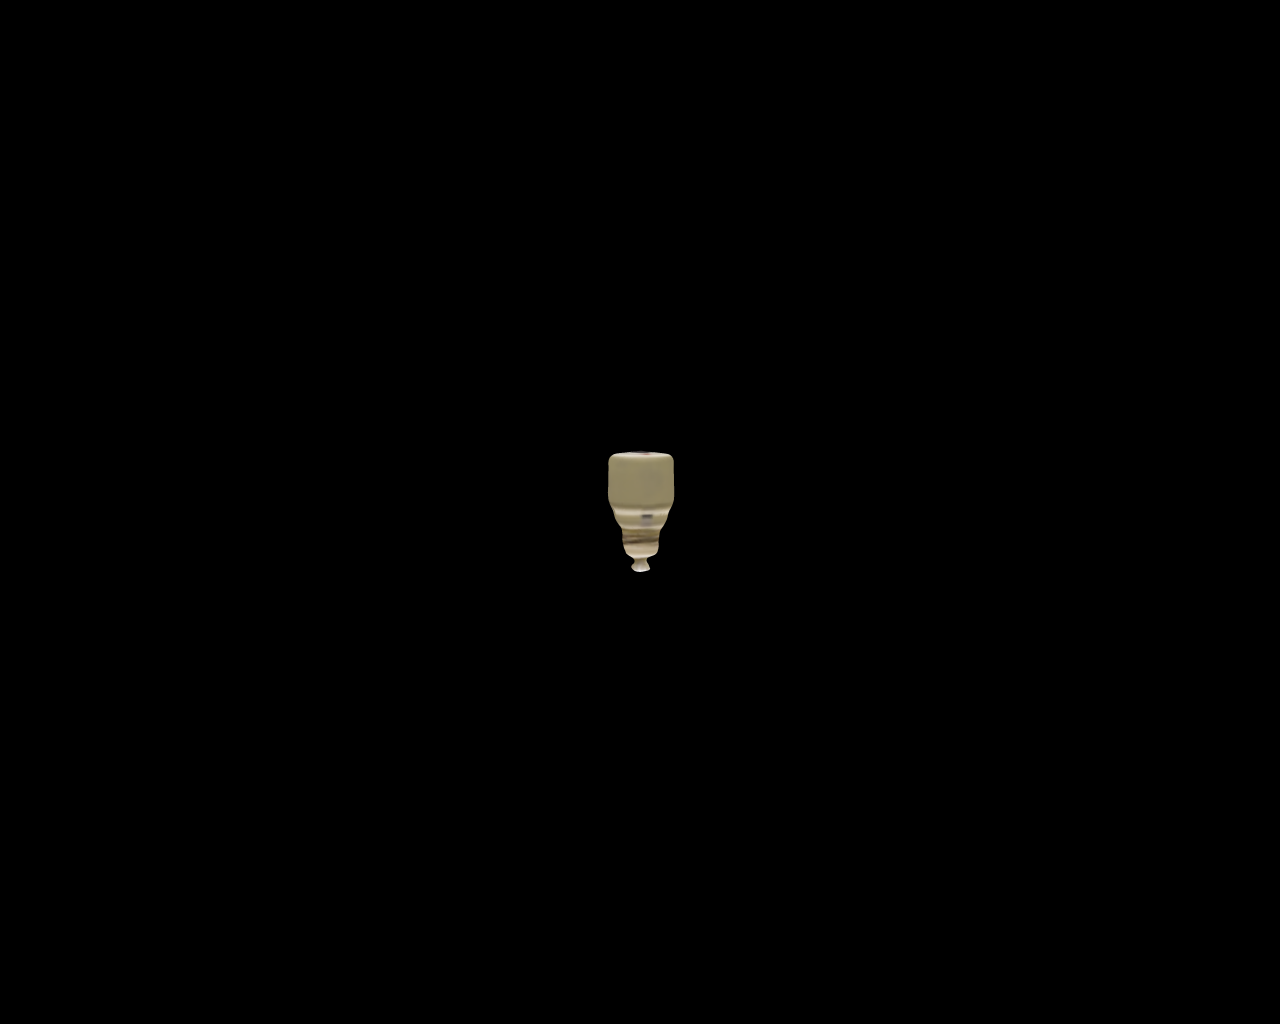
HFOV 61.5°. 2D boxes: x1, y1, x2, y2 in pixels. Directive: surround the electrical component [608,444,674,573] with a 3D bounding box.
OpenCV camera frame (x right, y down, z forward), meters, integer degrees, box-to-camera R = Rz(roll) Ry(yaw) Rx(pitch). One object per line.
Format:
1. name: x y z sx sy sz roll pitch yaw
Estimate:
1. electrical component: 0.001 -0.003 0.650 0.040 0.078 0.040 0 6 0
